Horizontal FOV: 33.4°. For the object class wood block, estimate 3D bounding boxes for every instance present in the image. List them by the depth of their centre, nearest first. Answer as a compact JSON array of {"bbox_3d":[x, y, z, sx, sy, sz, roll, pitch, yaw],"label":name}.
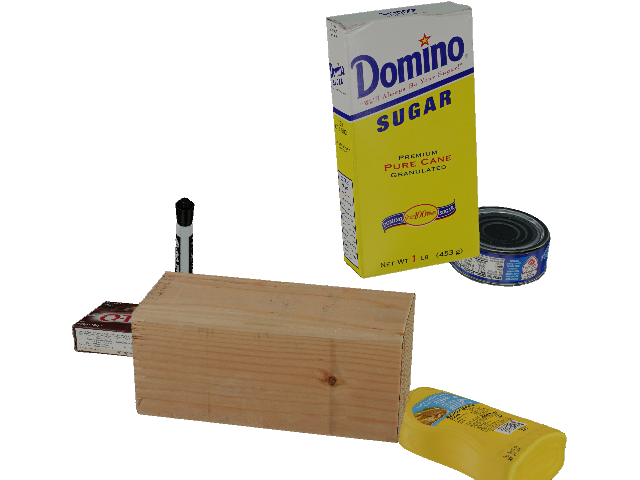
[{"bbox_3d":[-0.035,0.089,0.838,0.206,0.091,0.090,5,22,10],"label":"wood block"}]

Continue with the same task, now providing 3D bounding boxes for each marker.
[{"bbox_3d":[-0.140,0.006,1.100,0.020,0.121,0.020,4,40,-4],"label":"marker"}]

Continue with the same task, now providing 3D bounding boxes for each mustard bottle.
[{"bbox_3d":[0.131,0.184,1.027,0.192,0.058,0.096,16,22,41],"label":"mustard bottle"}]

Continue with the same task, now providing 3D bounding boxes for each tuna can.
[{"bbox_3d":[0.155,0.004,0.925,0.086,0.034,0.086,2,29,-1],"label":"tuna can"}]

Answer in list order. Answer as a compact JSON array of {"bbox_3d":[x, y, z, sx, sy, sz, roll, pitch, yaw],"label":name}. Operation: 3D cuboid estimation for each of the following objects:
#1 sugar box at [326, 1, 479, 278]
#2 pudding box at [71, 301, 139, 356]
[{"bbox_3d":[0.059,-0.069,0.732,0.093,0.176,0.048,-11,23,-15],"label":"sugar box"},{"bbox_3d":[-0.230,0.108,1.295,0.114,0.039,0.090,2,15,15],"label":"pudding box"}]
